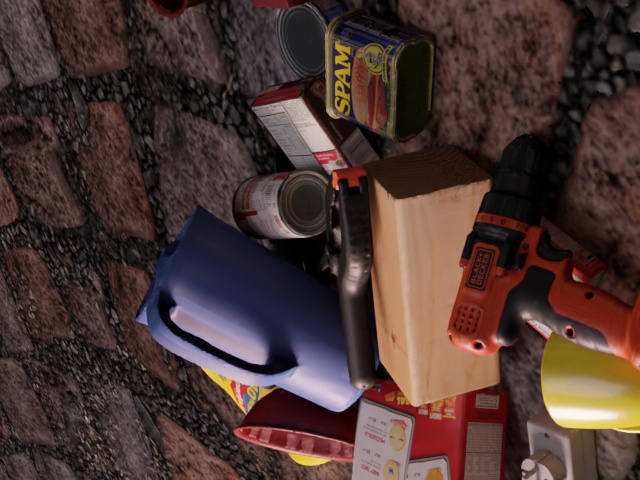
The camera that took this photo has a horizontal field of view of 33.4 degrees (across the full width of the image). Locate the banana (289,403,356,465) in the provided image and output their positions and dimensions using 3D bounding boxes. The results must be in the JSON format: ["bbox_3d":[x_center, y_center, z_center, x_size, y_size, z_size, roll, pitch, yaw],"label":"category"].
[{"bbox_3d":[-0.001,0.237,1.299,0.069,0.037,0.198,60,146,5],"label":"banana"}]

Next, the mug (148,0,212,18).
[{"bbox_3d":[-0.121,-0.280,1.072,0.117,0.081,0.093,6,117,51],"label":"mug"}]

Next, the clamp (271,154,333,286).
[{"bbox_3d":[-0.008,0.001,1.150,0.120,0.039,0.171,31,132,45],"label":"clamp"}]

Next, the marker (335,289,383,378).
[{"bbox_3d":[0.040,0.110,1.175,0.020,0.020,0.121,-19,97,56],"label":"marker"}]

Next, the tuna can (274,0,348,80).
[{"bbox_3d":[-0.004,-0.193,1.017,0.086,0.033,0.086,32,135,38],"label":"tuna can"}]

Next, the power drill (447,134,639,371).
[{"bbox_3d":[0.200,0.017,0.825,0.188,0.057,0.184,15,87,38],"label":"power drill"}]

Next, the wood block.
[{"bbox_3d":[0.100,0.031,0.957,0.091,0.090,0.206,-127,27,-59],"label":"wood block"}]

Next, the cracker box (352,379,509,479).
[{"bbox_3d":[0.105,0.250,1.060,0.164,0.072,0.214,-5,79,54],"label":"cracker box"}]

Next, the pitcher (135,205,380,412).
[{"bbox_3d":[-0.059,0.083,1.088,0.242,0.149,0.145,29,167,-9],"label":"pitcher"}]

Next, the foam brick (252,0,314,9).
[{"bbox_3d":[-0.022,-0.245,0.967,0.051,0.078,0.053,19,126,44],"label":"foam brick"}]

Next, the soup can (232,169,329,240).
[{"bbox_3d":[-0.037,-0.035,1.073,0.102,0.068,0.068,-2,110,60],"label":"soup can"}]

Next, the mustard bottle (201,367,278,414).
[{"bbox_3d":[-0.083,0.175,1.340,0.192,0.058,0.096,40,134,34],"label":"mustard bottle"}]

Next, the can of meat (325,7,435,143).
[{"bbox_3d":[0.054,-0.146,0.954,0.084,0.057,0.102,29,134,37],"label":"can of meat"}]

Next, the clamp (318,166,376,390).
[{"bbox_3d":[0.023,0.011,0.982,0.164,0.036,0.210,-111,15,-51],"label":"clamp"}]

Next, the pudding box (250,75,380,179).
[{"bbox_3d":[-0.005,-0.104,1.044,0.090,0.039,0.113,1,133,54],"label":"pudding box"}]

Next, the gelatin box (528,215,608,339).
[{"bbox_3d":[0.195,0.034,0.910,0.073,0.030,0.089,42,141,26],"label":"gelatin box"}]

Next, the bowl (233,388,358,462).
[{"bbox_3d":[-0.013,0.202,1.182,0.162,0.161,0.055,-21,54,56],"label":"bowl"}]
